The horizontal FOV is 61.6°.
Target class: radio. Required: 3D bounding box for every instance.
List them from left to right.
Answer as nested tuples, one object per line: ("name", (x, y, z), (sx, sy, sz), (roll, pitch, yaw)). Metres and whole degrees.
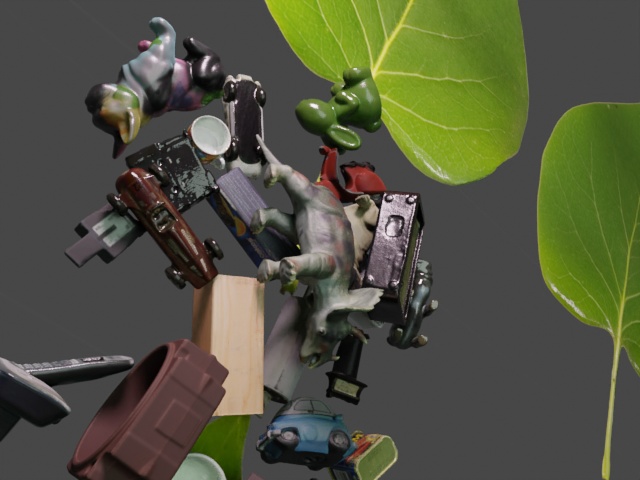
("radio", (0.139, 0.028, 0.994), (0.131, 0.073, 0.229), (64, 36, -58))

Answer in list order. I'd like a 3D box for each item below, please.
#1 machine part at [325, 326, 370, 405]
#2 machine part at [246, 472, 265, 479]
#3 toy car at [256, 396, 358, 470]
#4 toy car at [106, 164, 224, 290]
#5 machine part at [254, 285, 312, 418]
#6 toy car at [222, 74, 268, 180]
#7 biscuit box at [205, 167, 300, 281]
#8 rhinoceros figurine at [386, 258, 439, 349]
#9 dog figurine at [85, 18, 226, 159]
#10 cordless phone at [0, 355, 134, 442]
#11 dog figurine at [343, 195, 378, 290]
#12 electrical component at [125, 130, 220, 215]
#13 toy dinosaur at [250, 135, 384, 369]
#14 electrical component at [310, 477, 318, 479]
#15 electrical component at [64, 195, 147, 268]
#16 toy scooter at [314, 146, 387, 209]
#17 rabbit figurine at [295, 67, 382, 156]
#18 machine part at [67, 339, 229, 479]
("machine part", (0.055, 0.233, 1.011), (0.084, 0.039, 0.139), (21, 67, -21))
("machine part", (-0.111, 0.432, 0.771), (0.179, 0.056, 0.179), (-34, 132, -48))
("toy car", (-0.024, 0.317, 0.898), (0.161, 0.109, 0.103), (15, 45, -20))
("toy car", (-0.224, -0.018, 0.790), (0.089, 0.053, 0.202), (-38, 95, -22))
("machine part", (-0.055, 0.186, 0.918), (0.079, 0.079, 0.243), (37, 58, -23))
("toy car", (-0.139, -0.208, 0.983), (0.073, 0.056, 0.201), (4, 74, -28))
("biscuit box", (-0.116, -0.025, 0.943), (0.063, 0.059, 0.202), (-44, 103, -37))
("rhinoceros figurine", (0.190, 0.130, 1.095), (0.073, 0.112, 0.190), (16, 80, -2))
("dog figurine", (-0.263, -0.224, 0.868), (0.191, 0.108, 0.219), (26, 67, -31))
("cordless phone", (-0.320, 0.180, 0.682), (0.184, 0.147, 0.088), (-4, 88, -35))
("dog figurine", (0.065, 0.026, 1.009), (0.172, 0.121, 0.190), (-10, 75, -22))
("electrical component", (-0.242, -0.093, 0.848), (0.134, 0.058, 0.115), (-32, 93, -14))
("toy dinosaur", (-0.005, -0.005, 0.883), (0.192, 0.131, 0.405), (12, 58, -32))
("electrical component", (0.002, 0.463, 0.901), (0.078, 0.045, 0.102), (38, 58, -23))
("electrical component", (-0.322, -0.003, 0.795), (0.074, 0.048, 0.119), (48, 55, -15))
("toy scooter", (0.053, -0.125, 1.087), (0.184, 0.075, 0.135), (-4, 79, -32))
("rabbit figurine", (0.032, -0.254, 1.104), (0.170, 0.121, 0.159), (-21, 97, -20))
("machine part", (-0.226, 0.232, 0.702), (0.087, 0.201, 0.201), (42, 57, -15))
